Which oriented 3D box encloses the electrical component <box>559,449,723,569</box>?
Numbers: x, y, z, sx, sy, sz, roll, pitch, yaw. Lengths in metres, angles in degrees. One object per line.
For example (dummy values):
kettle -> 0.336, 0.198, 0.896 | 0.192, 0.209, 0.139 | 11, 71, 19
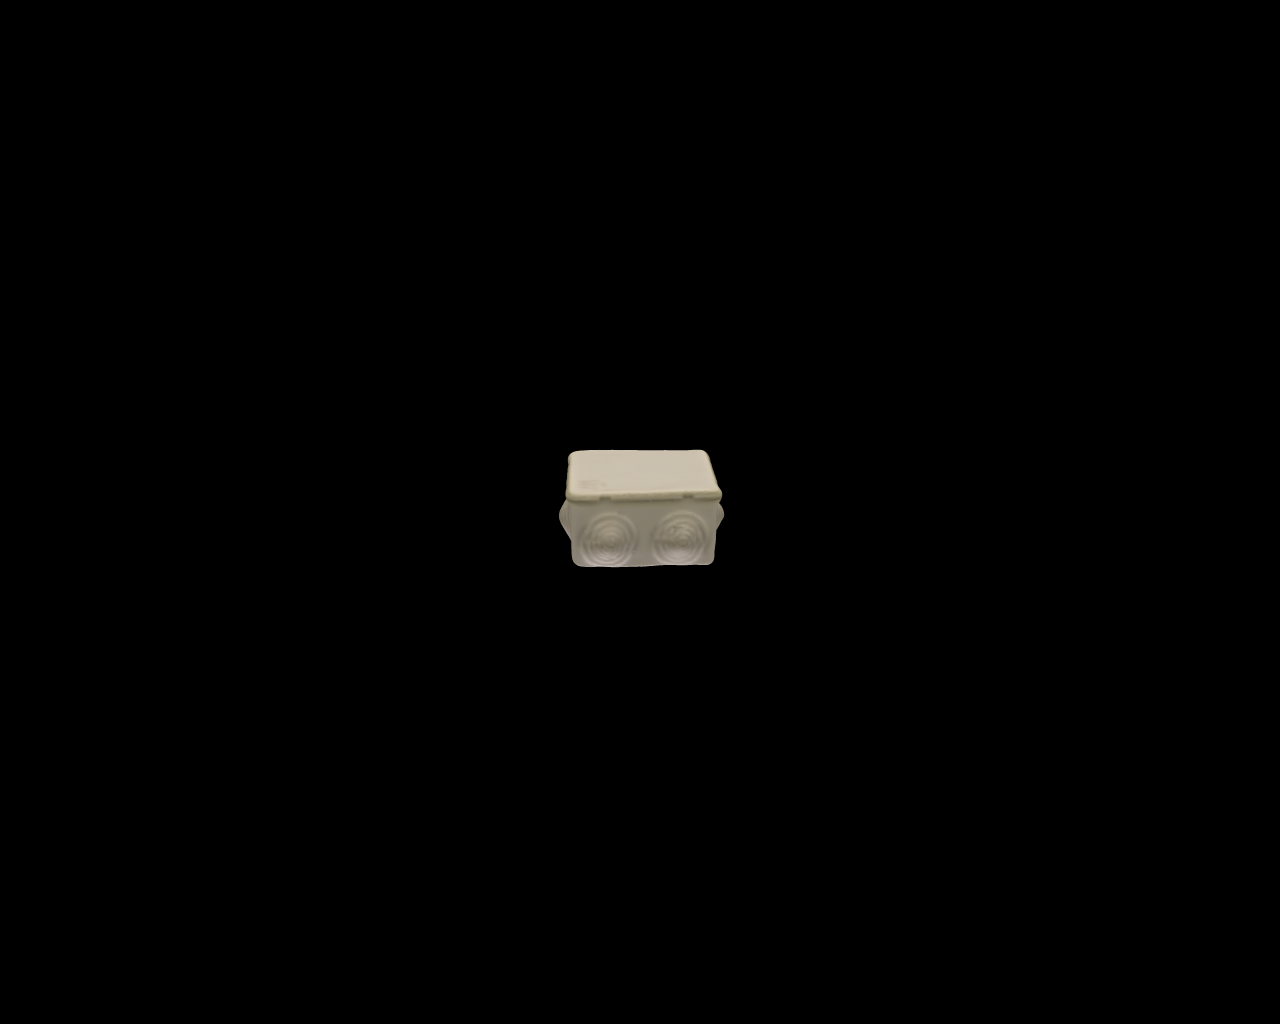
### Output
electrical component -> 0.001, -0.003, 0.650 | 0.100, 0.048, 0.100 | -1, 20, -2
